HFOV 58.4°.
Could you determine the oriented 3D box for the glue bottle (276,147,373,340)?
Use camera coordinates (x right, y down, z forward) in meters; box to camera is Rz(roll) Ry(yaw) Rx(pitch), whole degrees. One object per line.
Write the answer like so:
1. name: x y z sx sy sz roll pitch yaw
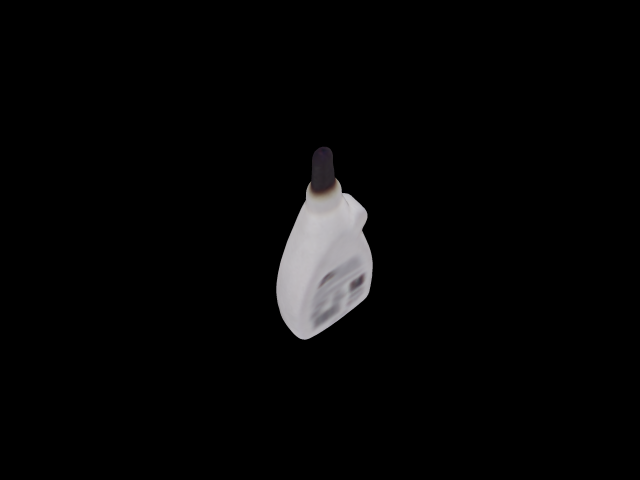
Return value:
1. glue bottle: 0.004 0.001 0.400 0.078 0.173 0.037 -32 58 -22
